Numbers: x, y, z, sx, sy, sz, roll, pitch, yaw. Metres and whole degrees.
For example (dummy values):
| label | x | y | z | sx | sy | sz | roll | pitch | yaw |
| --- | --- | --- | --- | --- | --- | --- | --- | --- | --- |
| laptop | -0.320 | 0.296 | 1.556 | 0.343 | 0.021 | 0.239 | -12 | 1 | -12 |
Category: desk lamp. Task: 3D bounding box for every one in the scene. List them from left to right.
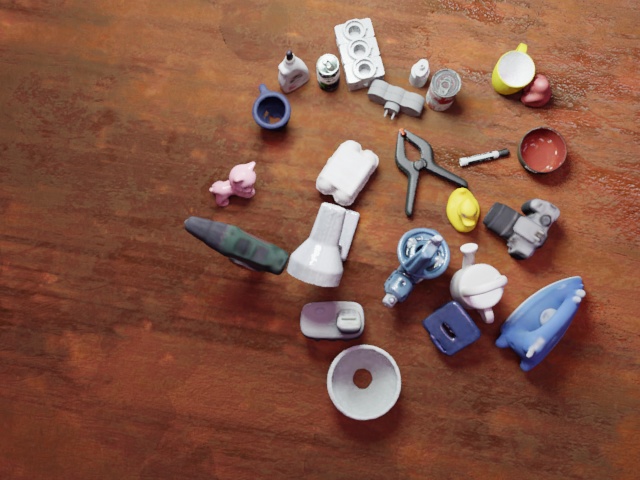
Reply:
| label | x | y | z | sx | sy | sz | roll | pitch | yaw |
| --- | --- | --- | --- | --- | --- | --- | --- | --- | --- |
| desk lamp | 0.012 | 0.005 | 1.282 | 0.118 | 0.213 | 0.203 | 17 | 84 | 4 |

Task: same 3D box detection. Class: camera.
| label | x | y | z | sx | sy | sz | roll | pitch | yaw |
| --- | --- | --- | --- | --- | --- | --- | --- | --- | --- |
| camera | 0.461 | -0.044 | 1.328 | 0.136 | 0.101 | 0.143 | 33 | 86 | 5 |

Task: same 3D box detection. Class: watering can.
| label | x | y | z | sx | sy | sz | roll | pitch | yaw |
| --- | --- | --- | --- | --- | --- | --- | --- | --- | --- |
| watering can | 0.349 | 0.097 | 1.269 | 0.101 | 0.194 | 0.173 | -38 | 83 | -2 |

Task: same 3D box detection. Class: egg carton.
| label | x | y | z | sx | sy | sz | roll | pitch | yaw |
| --- | --- | --- | --- | --- | --- | --- | --- | --- | --- |
| egg carton | 0.064 | -0.161 | 1.371 | 0.107 | 0.069 | 0.150 | 33 | 86 | 5 |

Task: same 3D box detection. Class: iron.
| label | x | y | z | sx | sy | sz | roll | pitch | yaw |
| --- | --- | --- | --- | --- | --- | --- | --- | --- | --- |
| iron | 0.520 | 0.173 | 1.281 | 0.118 | 0.141 | 0.258 | 43 | 87 | 6 |

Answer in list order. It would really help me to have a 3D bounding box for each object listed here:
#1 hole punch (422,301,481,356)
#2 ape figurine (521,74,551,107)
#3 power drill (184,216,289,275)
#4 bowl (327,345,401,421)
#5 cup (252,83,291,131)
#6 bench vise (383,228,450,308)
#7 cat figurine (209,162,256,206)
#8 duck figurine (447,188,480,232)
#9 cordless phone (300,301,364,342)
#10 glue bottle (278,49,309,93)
| label | x | y | z | sx | sy | sz | roll | pitch | yaw |
| --- | --- | --- | --- | --- | --- | --- | --- | --- | --- |
| hole punch | 0.300 | 0.205 | 1.310 | 0.101 | 0.091 | 0.108 | -37 | 83 | -2 |
| ape figurine | 0.520 | -0.360 | 1.366 | 0.078 | 0.092 | 0.076 | -39 | 83 | -2 |
| power drill | -0.177 | 0.017 | 1.290 | 0.229 | 0.208 | 0.076 | 21 | 85 | 5 |
| bowl | 0.100 | 0.322 | 1.312 | 0.167 | 0.075 | 0.167 | 0 | 83 | 2 |
| cup | -0.117 | -0.311 | 1.382 | 0.091 | 0.095 | 0.118 | -23 | 83 | 0 |
| bench vise | 0.221 | 0.063 | 1.264 | 0.121 | 0.220 | 0.207 | 18 | 84 | 4 |
| cat figurine | -0.201 | -0.135 | 1.354 | 0.128 | 0.118 | 0.067 | -21 | 83 | 0 |
| duck figurine | 0.341 | -0.074 | 1.343 | 0.077 | 0.086 | 0.104 | -7 | 83 | 2 |
| cordless phone | 0.027 | 0.183 | 1.275 | 0.147 | 0.185 | 0.094 | -4 | 83 | 2 |
| glue bottle | -0.067 | -0.406 | 1.352 | 0.078 | 0.173 | 0.037 | -36 | 83 | -2 |
